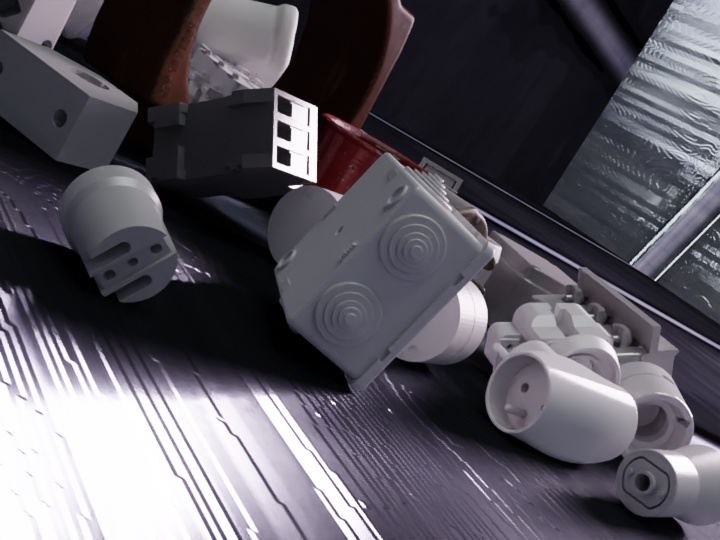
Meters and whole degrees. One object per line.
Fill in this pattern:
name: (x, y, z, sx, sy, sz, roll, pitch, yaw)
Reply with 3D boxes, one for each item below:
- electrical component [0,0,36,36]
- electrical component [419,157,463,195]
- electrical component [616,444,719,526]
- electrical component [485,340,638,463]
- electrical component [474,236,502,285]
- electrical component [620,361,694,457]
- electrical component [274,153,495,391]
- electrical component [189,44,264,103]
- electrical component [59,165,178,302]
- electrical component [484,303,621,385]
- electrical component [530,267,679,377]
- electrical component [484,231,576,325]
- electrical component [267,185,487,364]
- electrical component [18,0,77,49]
electrical component: (-0.226, -0.149, 0.610, 0.047, 0.065, 0.077, 23, 13, -38)
electrical component: (0.053, -0.054, 0.963, 0.042, 0.081, 0.064, 31, -12, -1)
electrical component: (0.166, 0.113, 0.570, 0.065, 0.044, 0.044, 14, 20, -46)
electrical component: (0.101, 0.065, 0.590, 0.077, 0.043, 0.079, 22, 18, -38)
electrical component: (0.078, -0.005, 0.833, 0.048, 0.055, 0.066, 24, 13, -37)
electrical component: (0.179, 0.091, 0.677, 0.055, 0.055, 0.047, 30, 14, -8)
electrical component: (0.006, -0.004, 0.504, 0.048, 0.099, 0.099, 42, 6, -18)
electrical component: (-0.115, -0.138, 0.887, 0.079, 0.063, 0.121, 25, 12, -32)
electrical component: (-0.095, -0.014, 0.424, 0.040, 0.040, 0.046, 24, 18, -37)
electrical component: (0.123, 0.056, 0.657, 0.078, 0.058, 0.057, 1, 24, -16)
electrical component: (0.166, 0.055, 0.763, 0.063, 0.078, 0.121, -2, 19, -12)
electrical component: (0.136, 0.020, 0.879, 0.078, 0.057, 0.113, 28, 11, -19)
electrical component: (0.000, 0.000, 0.593, 0.138, 0.052, 0.074, 37, 12, 28)
electrical component: (-0.254, -0.224, 0.768, 0.056, 0.108, 0.109, 35, 11, 35)
